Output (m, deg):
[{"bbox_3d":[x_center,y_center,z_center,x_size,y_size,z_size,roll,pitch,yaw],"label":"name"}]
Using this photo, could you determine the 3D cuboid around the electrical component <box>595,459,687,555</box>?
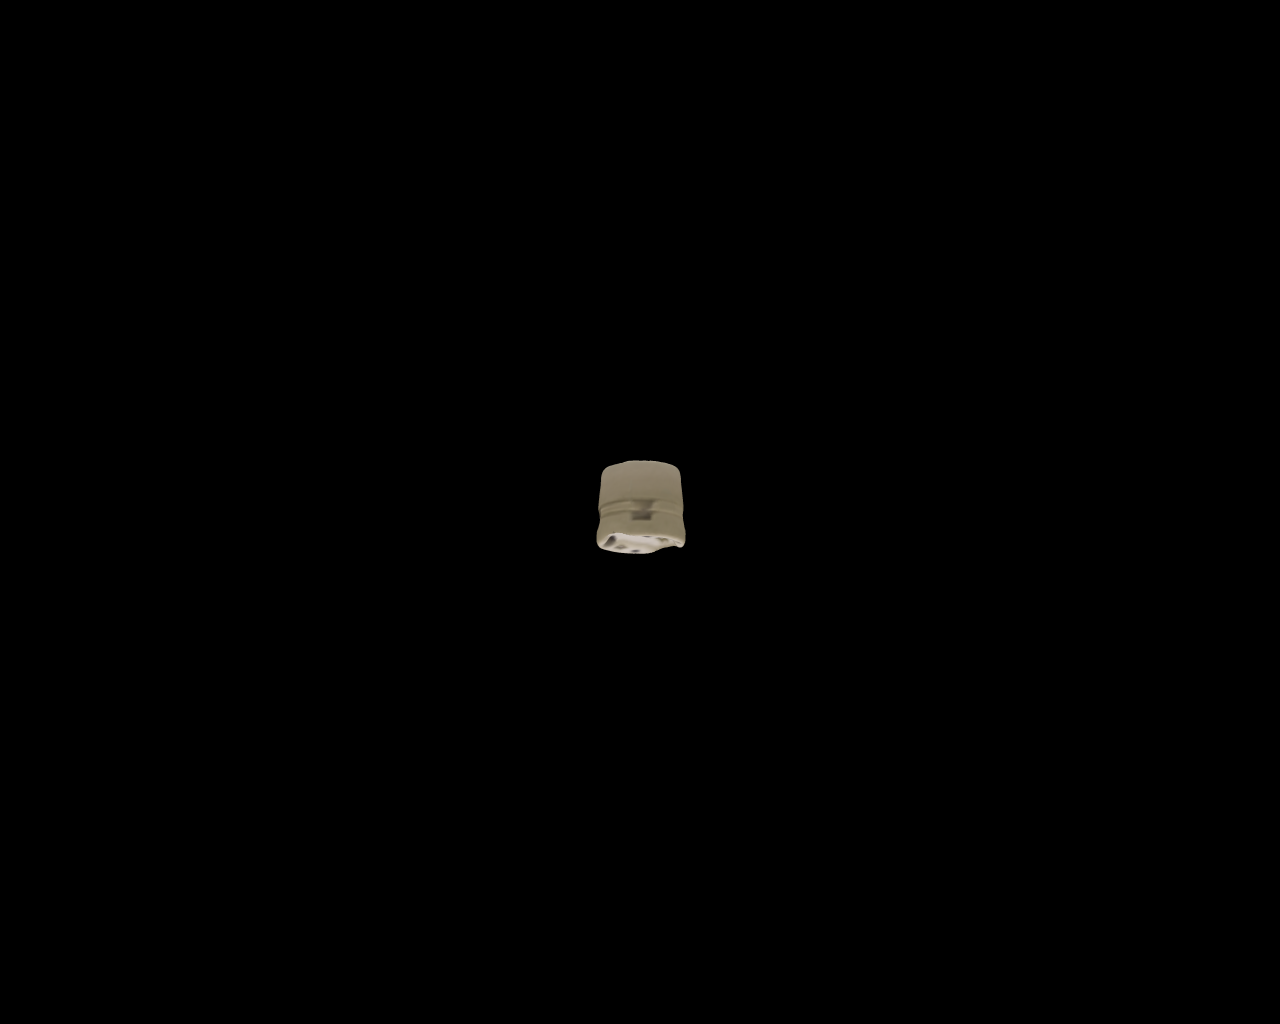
[{"bbox_3d":[0.001,-0.003,0.650,0.055,0.047,0.055,0,-15,0],"label":"electrical component"}]
